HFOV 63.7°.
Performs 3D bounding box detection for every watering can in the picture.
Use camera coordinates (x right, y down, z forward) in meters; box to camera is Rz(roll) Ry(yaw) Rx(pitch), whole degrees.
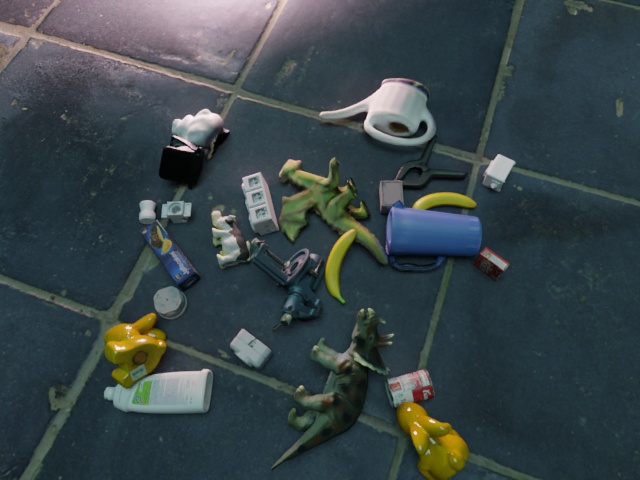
[{"bbox_3d":[0.192,-0.401,1.570,0.348,0.102,0.228,19,66,11],"label":"watering can"}]

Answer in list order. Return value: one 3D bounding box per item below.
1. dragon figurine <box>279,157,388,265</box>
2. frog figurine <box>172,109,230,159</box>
[{"bbox_3d":[0.004,-0.072,1.439,0.242,0.121,0.417,-26,69,9],"label":"dragon figurine"},{"bbox_3d":[-0.371,-0.334,1.551,0.159,0.122,0.137,30,89,3],"label":"frog figurine"}]
